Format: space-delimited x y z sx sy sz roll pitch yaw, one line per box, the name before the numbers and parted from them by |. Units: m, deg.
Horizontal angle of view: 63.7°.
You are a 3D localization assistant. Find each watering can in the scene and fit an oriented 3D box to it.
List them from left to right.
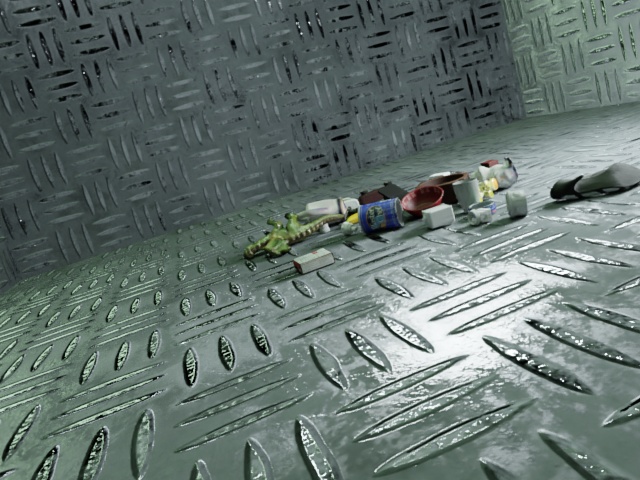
watering can | 0.007 -0.111 2.208 0.224 0.104 0.347 -10 -2 2

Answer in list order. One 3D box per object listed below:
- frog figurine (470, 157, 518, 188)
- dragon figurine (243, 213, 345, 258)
frog figurine | 0.654 -0.235 1.935 0.158 0.121 0.140 -31 21 16
dragon figurine | -0.116 -0.003 1.975 0.408 0.120 0.248 -13 29 22
